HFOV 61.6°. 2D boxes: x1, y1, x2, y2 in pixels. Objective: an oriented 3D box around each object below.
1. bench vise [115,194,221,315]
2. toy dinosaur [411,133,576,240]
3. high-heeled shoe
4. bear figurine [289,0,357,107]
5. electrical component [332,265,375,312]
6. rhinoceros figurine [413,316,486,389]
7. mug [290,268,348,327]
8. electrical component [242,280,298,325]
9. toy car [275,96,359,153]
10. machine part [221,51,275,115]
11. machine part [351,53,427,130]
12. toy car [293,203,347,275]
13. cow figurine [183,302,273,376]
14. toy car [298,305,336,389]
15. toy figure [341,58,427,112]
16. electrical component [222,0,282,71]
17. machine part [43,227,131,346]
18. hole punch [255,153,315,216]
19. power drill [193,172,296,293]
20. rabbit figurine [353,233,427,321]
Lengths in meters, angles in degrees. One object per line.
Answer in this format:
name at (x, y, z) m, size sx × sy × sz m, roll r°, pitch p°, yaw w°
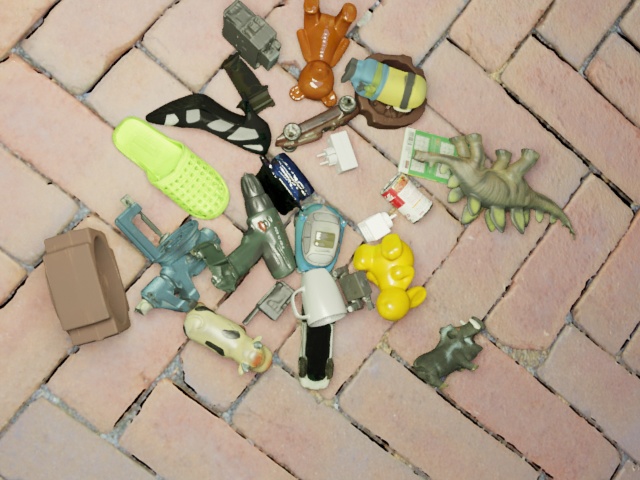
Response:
bench vise at (-0.315, 0.022, 1.046) m, size 0.223 × 0.129 × 0.240 m, roll -46°, pitch 113°, yaw -19°
toy dinosaur at (0.418, -0.115, 1.233) m, size 0.471 × 0.105 × 0.198 m, roll 14°, pitch 91°, yaw -16°
high-heeled shoe at (-0.230, -0.230, 1.137) m, size 0.249 × 0.086 × 0.145 m, roll -8°, pitch 126°, yaw 9°
bear figurine at (0.001, -0.397, 1.153) m, size 0.120 × 0.132 × 0.196 m, roll 12°, pitch 77°, yaw -7°
electrical component at (0.063, 0.102, 1.104) m, size 0.045 × 0.078 × 0.102 m, roll -21°, pitch 93°, yaw -34°
rhinoceros figurine at (0.293, 0.247, 1.196) m, size 0.190 × 0.073 × 0.112 m, roll -35°, pitch 83°, yaw -10°
mug at (-0.010, 0.115, 1.086) m, size 0.109 × 0.080 × 0.107 m, roll -8°, pitch 68°, yaw -22°
electrical component at (-0.105, 0.140, 1.114) m, size 0.048 × 0.075 × 0.119 m, roll 41°, pitch 75°, yaw -6°
toy car at (-0.004, -0.244, 1.156) m, size 0.202 × 0.089 × 0.053 m, roll -30°, pitch 88°, yaw -14°
machine part at (-0.162, -0.334, 1.158) m, size 0.084 × 0.039 × 0.138 m, roll -31°, pitch 94°, yaw -7°
machine part at (0.156, -0.333, 1.215) m, size 0.179 × 0.056 × 0.179 m, roll 1°, pitch 86°, yaw -13°
toy car at (-0.002, -0.003, 1.133) m, size 0.109 × 0.103 × 0.161 m, roll 10°, pitch 82°, yaw -10°
cow figurine at (-0.180, 0.198, 1.068) m, size 0.195 × 0.127 × 0.085 m, roll 32°, pitch 83°, yaw -5°
toy car at (-0.007, 0.213, 1.140) m, size 0.073 × 0.056 × 0.201 m, roll 4°, pitch 84°, yaw -5°
toy figure at (0.139, -0.329, 1.137) m, size 0.180 × 0.089 × 0.082 m, roll 20°, pitch 90°, yaw -14°
electrical component at (-0.142, -0.421, 1.129) m, size 0.134 × 0.115 × 0.058 m, roll 43°, pitch 81°, yaw -4°
machine part at (-0.425, 0.084, 0.986) m, size 0.087 × 0.201 × 0.201 m, roll -18°, pitch 90°, yaw -10°
hole punch at (-0.065, -0.125, 1.127) m, size 0.092 × 0.116 × 0.142 m, roll -37°, pitch 94°, yaw -21°
power drill at (-0.154, -0.005, 1.082) m, size 0.207 × 0.086 × 0.232 m, roll -39°, pitch 104°, yaw -52°
rabbit figurine at (0.150, 0.098, 1.139) m, size 0.162 × 0.122 × 0.173 m, roll 44°, pitch 35°, yaw -43°
